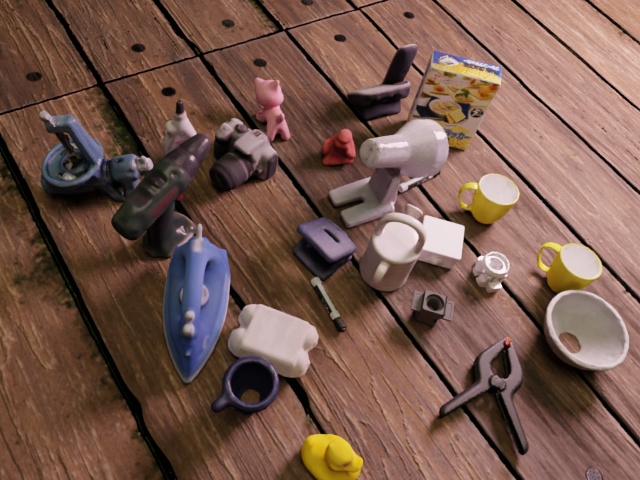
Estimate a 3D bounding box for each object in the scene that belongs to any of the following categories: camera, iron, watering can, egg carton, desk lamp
[{"bbox_3d":[-0.179,-0.178,1.213,0.143,0.101,0.137,38,59,14],"label":"camera"},{"bbox_3d":[-0.219,0.104,1.000,0.119,0.141,0.258,3,57,-8],"label":"iron"},{"bbox_3d":[0.145,0.005,1.100,0.101,0.194,0.173,9,56,-4],"label":"watering can"},{"bbox_3d":[-0.083,0.180,1.020,0.150,0.069,0.107,20,56,2],"label":"egg carton"},{"bbox_3d":[0.141,-0.143,1.183,0.204,0.213,0.117,-21,63,-22],"label":"desk lamp"}]

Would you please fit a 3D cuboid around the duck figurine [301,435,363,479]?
[{"bbox_3d":[0.022,0.347,0.923,0.104,0.086,0.077,26,57,7],"label":"duck figurine"}]

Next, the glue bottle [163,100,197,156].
[{"bbox_3d":[-0.286,-0.221,1.177,0.078,0.173,0.037,-19,63,-21],"label":"glue bottle"}]

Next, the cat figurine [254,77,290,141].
[{"bbox_3d":[-0.108,-0.306,1.298,0.067,0.118,0.127,-14,61,-18],"label":"cat figurine"}]

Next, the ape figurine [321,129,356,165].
[{"bbox_3d":[0.047,-0.212,1.282,0.077,0.092,0.076,34,58,12],"label":"ape figurine"}]

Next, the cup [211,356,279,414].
[{"bbox_3d":[-0.127,0.258,0.947,0.118,0.095,0.091,-30,67,-26],"label":"cup"}]

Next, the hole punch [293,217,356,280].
[{"bbox_3d":[0.010,0.004,1.138,0.101,0.091,0.108,-37,70,-28],"label":"hole punch"}]

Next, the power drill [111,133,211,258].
[{"bbox_3d":[-0.281,-0.067,1.058,0.075,0.208,0.230,31,58,10],"label":"power drill"}]

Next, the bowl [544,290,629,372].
[{"bbox_3d":[0.507,0.187,1.124,0.167,0.075,0.167,5,57,-7],"label":"bowl"}]

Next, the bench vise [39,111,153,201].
[{"bbox_3d":[-0.434,-0.169,1.088,0.208,0.220,0.121,-16,62,-20],"label":"bench vise"}]

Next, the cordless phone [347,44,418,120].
[{"bbox_3d":[0.151,-0.386,1.358,0.148,0.185,0.094,-22,64,-22],"label":"cordless phone"}]
